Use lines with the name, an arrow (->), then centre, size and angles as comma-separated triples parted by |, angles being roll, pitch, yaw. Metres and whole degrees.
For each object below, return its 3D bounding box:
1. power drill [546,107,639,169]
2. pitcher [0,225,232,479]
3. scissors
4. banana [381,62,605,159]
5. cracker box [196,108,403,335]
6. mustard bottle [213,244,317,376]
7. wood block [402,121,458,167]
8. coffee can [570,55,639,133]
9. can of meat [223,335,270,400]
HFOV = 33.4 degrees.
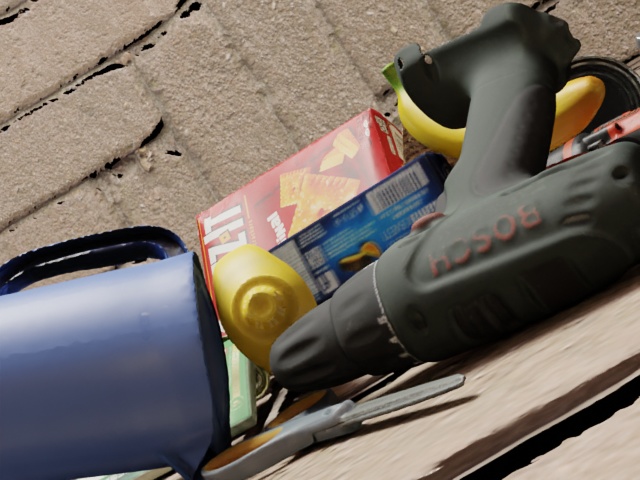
power drill -> 0.168, -0.034, 0.712 | 0.185, 0.057, 0.187 | -30, 2, 39
pitcher -> -0.180, 0.083, 0.669 | 0.243, 0.145, 0.149 | -9, 10, -2
scissors -> 0.015, 0.088, 0.566 | 0.202, 0.016, 0.096 | -30, 2, 36
banana -> 0.118, -0.085, 0.750 | 0.198, 0.069, 0.037 | 13, 51, 47
cracker box -> -0.006, 0.001, 0.973 | 0.214, 0.164, 0.072 | -30, -39, 22
mustard bottle -> -0.030, 0.050, 0.696 | 0.058, 0.096, 0.191 | -32, -7, -3
wood block -> 0.132, -0.089, 0.930 | 0.090, 0.091, 0.206 | -2, 10, 14
coffee can -> 0.247, -0.119, 0.997 | 0.103, 0.103, 0.140 | -31, 2, 12
can of meat -> -0.090, 0.118, 0.888 | 0.102, 0.057, 0.084 | -31, -1, 2
